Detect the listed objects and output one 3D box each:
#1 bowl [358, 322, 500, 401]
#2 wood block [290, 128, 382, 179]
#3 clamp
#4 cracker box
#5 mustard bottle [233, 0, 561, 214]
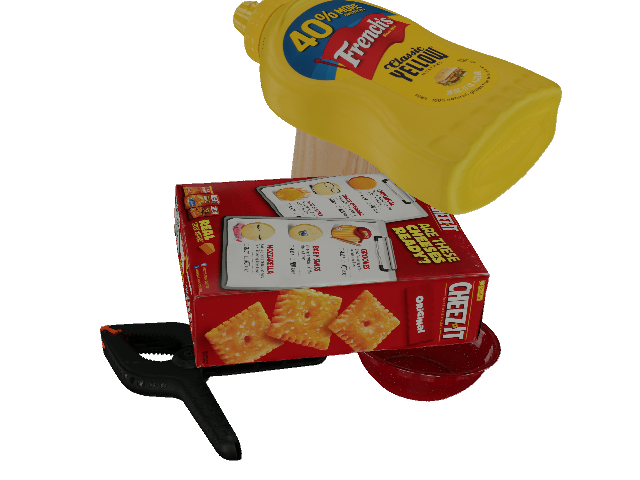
[{"bbox_3d":[0.105,0.121,1.121,0.162,0.055,0.162,6,24,-3],"label":"bowl"},{"bbox_3d":[0.026,-0.021,1.030,0.090,0.206,0.090,17,17,34],"label":"wood block"},{"bbox_3d":[-0.109,0.114,0.984,0.210,0.036,0.164,19,36,30],"label":"clamp"},{"bbox_3d":[0.000,0.018,0.825,0.213,0.072,0.164,-3,32,-11],"label":"cracker box"},{"bbox_3d":[0.025,-0.087,0.574,0.192,0.058,0.096,32,53,30],"label":"mustard bottle"}]
